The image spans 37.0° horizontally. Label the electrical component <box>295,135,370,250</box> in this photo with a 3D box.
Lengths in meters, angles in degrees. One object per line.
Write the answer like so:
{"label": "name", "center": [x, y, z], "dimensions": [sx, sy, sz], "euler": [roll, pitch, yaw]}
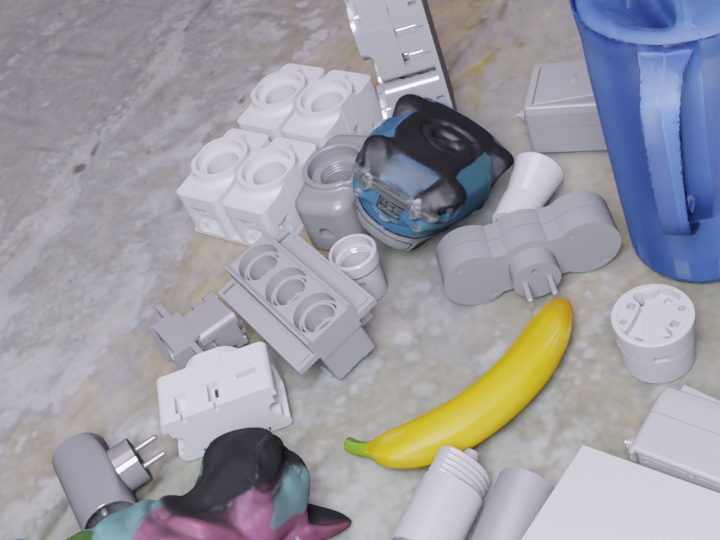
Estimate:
{"label": "electrical component", "center": [-0.014, -0.071, 0.935], "dimensions": [0.054, 0.059, 0.095], "euler": [5, 51, 26]}

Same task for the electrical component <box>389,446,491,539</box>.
{"label": "electrical component", "center": [0.057, 0.152, 0.706], "dimensions": [0.043, 0.043, 0.081], "euler": [13, 55, 31]}

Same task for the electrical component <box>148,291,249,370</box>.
{"label": "electrical component", "center": [-0.129, 0.054, 0.876], "dimensions": [0.064, 0.042, 0.081], "euler": [-36, 46, -15]}

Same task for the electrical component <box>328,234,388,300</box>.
{"label": "electrical component", "center": [0.000, 0.000, 0.871], "dimensions": [0.040, 0.046, 0.040], "euler": [-12, 45, 12]}

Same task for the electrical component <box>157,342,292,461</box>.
{"label": "electrical component", "center": [-0.104, 0.097, 0.819], "dimensions": [0.089, 0.050, 0.055], "euler": [-20, 44, 3]}

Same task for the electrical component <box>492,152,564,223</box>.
{"label": "electrical component", "center": [0.134, -0.058, 0.876], "dimensions": [0.044, 0.044, 0.065], "euler": [12, 59, 31]}

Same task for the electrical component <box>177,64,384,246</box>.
{"label": "electrical component", "center": [-0.071, -0.111, 0.995], "dimensions": [0.105, 0.060, 0.186], "euler": [15, 56, 33]}

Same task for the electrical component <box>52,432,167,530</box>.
{"label": "electrical component", "center": [-0.182, 0.152, 0.804], "dimensions": [0.079, 0.043, 0.077], "euler": [-33, 45, -10]}

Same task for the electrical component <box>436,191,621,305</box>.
{"label": "electrical component", "center": [0.131, -0.005, 0.817], "dimensions": [0.138, 0.052, 0.073], "euler": [-17, 45, 7]}

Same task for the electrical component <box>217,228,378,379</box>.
{"label": "electrical component", "center": [-0.046, 0.029, 0.846], "dimensions": [0.079, 0.063, 0.121], "euler": [-43, 47, -8]}

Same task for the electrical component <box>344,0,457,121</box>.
{"label": "electrical component", "center": [0.037, -0.195, 0.940], "dimensions": [0.060, 0.186, 0.105], "euler": [-15, 45, 9]}

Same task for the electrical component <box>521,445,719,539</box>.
{"label": "electrical component", "center": [0.178, 0.175, 0.616], "dimensions": [0.150, 0.061, 0.089], "euler": [16, 47, 33]}

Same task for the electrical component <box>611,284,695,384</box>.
{"label": "electrical component", "center": [0.205, 0.045, 0.744], "dimensions": [0.055, 0.047, 0.055], "euler": [-12, 45, 12]}

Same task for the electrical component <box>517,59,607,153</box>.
{"label": "electrical component", "center": [0.180, -0.142, 0.922], "dimensions": [0.096, 0.061, 0.061], "euler": [0, 49, 22]}

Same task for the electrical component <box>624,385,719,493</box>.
{"label": "electrical component", "center": [0.212, 0.115, 0.664], "dimensions": [0.096, 0.061, 0.061], "euler": [18, 58, 34]}
